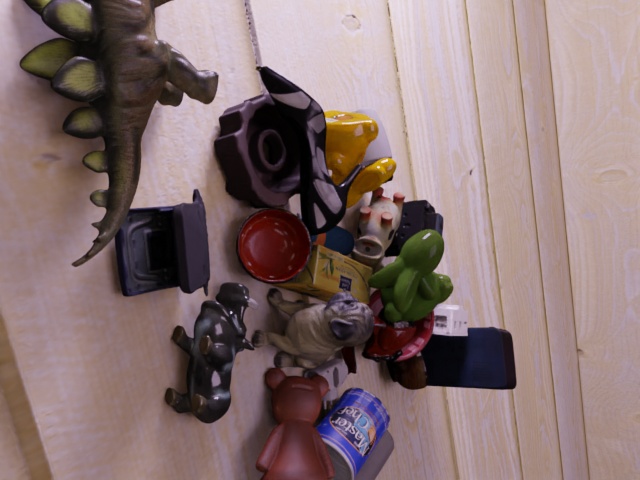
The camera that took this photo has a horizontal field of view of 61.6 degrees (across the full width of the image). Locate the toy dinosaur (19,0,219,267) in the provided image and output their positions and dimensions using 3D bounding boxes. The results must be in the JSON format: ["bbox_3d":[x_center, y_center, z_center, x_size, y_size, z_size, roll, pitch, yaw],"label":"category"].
[{"bbox_3d":[-0.225,-0.205,0.610,0.198,0.105,0.471,1,78,-46],"label":"toy dinosaur"}]

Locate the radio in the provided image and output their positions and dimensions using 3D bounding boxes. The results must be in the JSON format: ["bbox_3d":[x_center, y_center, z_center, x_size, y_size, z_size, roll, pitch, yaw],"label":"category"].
[{"bbox_3d":[0.310,0.261,1.196,0.073,0.230,0.131,20,67,-52],"label":"radio"}]

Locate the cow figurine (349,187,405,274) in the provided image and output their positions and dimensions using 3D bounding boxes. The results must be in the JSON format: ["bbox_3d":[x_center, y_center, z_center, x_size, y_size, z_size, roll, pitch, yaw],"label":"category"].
[{"bbox_3d":[0.106,-0.007,1.046,0.195,0.086,0.127,-58,156,-52],"label":"cow figurine"}]

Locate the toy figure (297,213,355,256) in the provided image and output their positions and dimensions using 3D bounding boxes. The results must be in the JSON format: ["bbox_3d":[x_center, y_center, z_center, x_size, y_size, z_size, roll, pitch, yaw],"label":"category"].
[{"bbox_3d":[0.000,-0.002,0.932,0.154,0.064,0.057,13,116,-48],"label":"toy figure"}]

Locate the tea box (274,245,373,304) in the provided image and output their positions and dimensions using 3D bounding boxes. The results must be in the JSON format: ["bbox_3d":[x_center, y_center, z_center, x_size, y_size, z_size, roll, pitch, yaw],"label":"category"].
[{"bbox_3d":[0.005,0.060,0.903,0.169,0.098,0.068,22,70,-49],"label":"tea box"}]

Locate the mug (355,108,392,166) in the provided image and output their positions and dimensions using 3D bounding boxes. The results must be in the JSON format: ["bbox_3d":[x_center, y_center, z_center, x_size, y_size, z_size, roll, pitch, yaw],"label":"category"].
[{"bbox_3d":[0.083,-0.200,1.044,0.109,0.081,0.107,-10,87,-48],"label":"mug"}]

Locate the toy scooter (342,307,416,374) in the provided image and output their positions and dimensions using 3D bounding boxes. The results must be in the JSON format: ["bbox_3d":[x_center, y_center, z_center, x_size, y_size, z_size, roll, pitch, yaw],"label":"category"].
[{"bbox_3d":[0.090,0.191,1.004,0.184,0.075,0.135,7,94,-19],"label":"toy scooter"}]

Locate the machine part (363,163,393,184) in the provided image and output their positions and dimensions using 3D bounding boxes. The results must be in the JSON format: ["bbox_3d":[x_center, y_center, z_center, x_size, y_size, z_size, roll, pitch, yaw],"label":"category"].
[{"bbox_3d":[0.100,-0.127,1.059,0.139,0.084,0.039,-15,81,-54],"label":"machine part"}]

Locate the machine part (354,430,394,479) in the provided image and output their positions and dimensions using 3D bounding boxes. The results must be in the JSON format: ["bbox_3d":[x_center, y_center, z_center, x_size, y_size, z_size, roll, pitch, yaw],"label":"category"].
[{"bbox_3d":[0.068,0.418,0.986,0.243,0.079,0.079,-37,118,-49],"label":"machine part"}]

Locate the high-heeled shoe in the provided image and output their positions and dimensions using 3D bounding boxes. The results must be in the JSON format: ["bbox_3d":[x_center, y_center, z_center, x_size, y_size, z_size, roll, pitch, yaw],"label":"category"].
[{"bbox_3d":[-0.039,-0.126,0.811,0.248,0.086,0.145,44,82,-20],"label":"high-heeled shoe"}]

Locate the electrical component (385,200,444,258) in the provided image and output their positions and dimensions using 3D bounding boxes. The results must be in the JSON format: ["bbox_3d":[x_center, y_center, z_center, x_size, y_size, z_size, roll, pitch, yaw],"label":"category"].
[{"bbox_3d":[0.191,-0.023,1.126,0.058,0.134,0.115,26,66,-53],"label":"electrical component"}]

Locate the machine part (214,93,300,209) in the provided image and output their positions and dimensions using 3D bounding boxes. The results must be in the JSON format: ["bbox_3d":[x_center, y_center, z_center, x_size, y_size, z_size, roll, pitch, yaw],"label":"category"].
[{"bbox_3d":[-0.085,-0.136,0.828,0.179,0.056,0.179,6,82,-53],"label":"machine part"}]

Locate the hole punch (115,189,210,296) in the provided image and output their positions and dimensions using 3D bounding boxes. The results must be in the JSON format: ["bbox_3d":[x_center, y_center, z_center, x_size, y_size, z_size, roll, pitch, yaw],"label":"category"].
[{"bbox_3d":[-0.191,0.010,0.668,0.116,0.092,0.142,-32,115,-83],"label":"hole punch"}]

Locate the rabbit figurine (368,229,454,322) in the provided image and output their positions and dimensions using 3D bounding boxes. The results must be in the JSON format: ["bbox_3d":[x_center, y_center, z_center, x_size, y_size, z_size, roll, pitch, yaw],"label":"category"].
[{"bbox_3d":[0.156,0.055,0.939,0.159,0.121,0.170,-30,145,-33],"label":"rabbit figurine"}]

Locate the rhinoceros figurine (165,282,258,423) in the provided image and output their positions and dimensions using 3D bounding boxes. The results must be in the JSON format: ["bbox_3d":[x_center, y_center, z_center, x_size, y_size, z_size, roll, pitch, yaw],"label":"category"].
[{"bbox_3d":[-0.137,0.149,0.727,0.112,0.073,0.190,27,67,-48],"label":"rhinoceros figurine"}]

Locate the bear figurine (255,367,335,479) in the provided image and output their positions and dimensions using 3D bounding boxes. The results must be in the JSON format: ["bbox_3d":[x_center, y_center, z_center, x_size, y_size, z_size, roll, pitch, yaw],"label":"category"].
[{"bbox_3d":[-0.047,0.308,0.829,0.120,0.131,0.196,12,42,-19],"label":"bear figurine"}]

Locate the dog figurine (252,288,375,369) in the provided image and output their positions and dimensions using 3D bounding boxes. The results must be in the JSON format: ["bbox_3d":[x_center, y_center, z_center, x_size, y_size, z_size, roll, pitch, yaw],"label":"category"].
[{"bbox_3d":[0.018,0.150,0.838,0.172,0.191,0.121,33,63,-50],"label":"dog figurine"}]

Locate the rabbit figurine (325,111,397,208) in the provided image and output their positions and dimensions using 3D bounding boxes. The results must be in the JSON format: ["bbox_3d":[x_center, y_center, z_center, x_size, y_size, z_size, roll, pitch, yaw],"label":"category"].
[{"bbox_3d":[0.051,-0.135,0.955,0.122,0.163,0.173,-43,140,-60],"label":"rabbit figurine"}]
